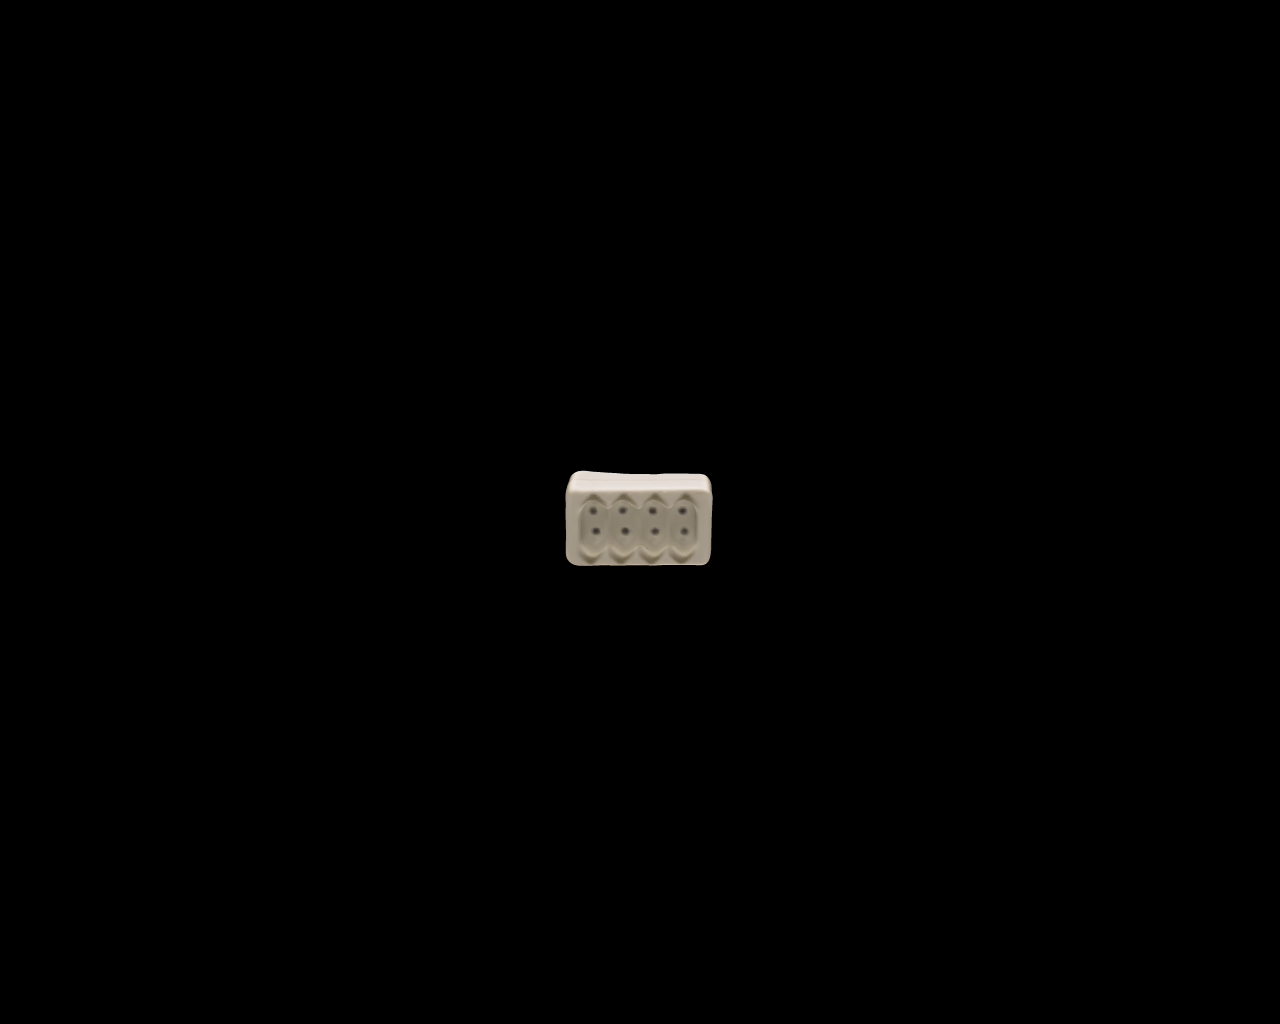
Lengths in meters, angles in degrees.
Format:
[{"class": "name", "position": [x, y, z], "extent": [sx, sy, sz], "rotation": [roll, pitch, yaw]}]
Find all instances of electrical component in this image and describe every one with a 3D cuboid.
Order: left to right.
[{"class": "electrical component", "position": [0.001, -0.003, 0.650], "extent": [0.083, 0.047, 0.076], "rotation": [1, 20, 2]}]
